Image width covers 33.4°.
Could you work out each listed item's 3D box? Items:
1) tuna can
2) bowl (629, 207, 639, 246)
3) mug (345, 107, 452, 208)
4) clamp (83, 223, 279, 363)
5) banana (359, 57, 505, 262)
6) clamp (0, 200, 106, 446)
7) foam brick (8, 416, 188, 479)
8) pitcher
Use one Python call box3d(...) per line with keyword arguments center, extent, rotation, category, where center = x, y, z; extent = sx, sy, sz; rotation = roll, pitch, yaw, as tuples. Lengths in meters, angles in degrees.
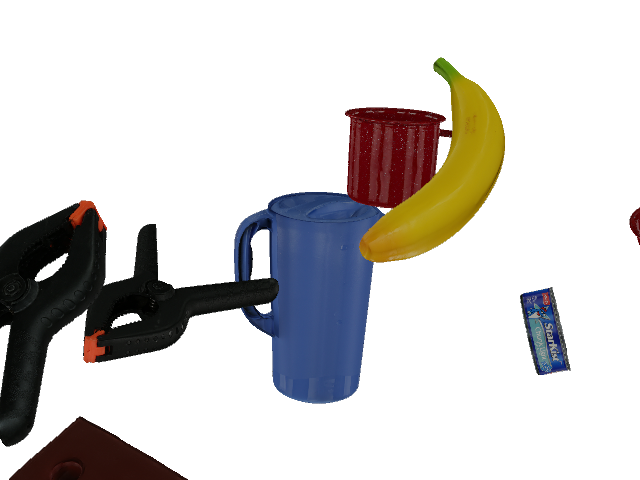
box3d(center=(0.226, 0.092, 1.076), extent=(0.034, 0.086, 0.086), rotation=(-13, -3, 12), category="tuna can")
box3d(center=(0.412, 0.010, 1.146), extent=(0.162, 0.055, 0.162), rotation=(-1, 26, 0), category="bowl")
box3d(center=(0.079, -0.076, 0.992), extent=(0.117, 0.081, 0.093), rotation=(2, 14, -2), category="mug")
box3d(center=(-0.162, 0.052, 1.023), extent=(0.165, 0.036, 0.209), rotation=(27, 35, 25), category="clamp")
box3d(center=(0.085, -0.047, 0.721), extent=(0.070, 0.197, 0.037), rotation=(16, -41, 9), category="banana")
box3d(center=(-0.202, 0.043, 0.680), extent=(0.120, 0.171, 0.039), rotation=(15, -36, 14), category="clamp")
box3d(center=(-0.087, 0.122, 0.445), extent=(0.078, 0.051, 0.052), rotation=(22, 45, 28), category="foam brick")
box3d(center=(-0.011, 0.069, 1.289), extent=(0.149, 0.243, 0.144), rotation=(11, 19, 26), category="pitcher")
